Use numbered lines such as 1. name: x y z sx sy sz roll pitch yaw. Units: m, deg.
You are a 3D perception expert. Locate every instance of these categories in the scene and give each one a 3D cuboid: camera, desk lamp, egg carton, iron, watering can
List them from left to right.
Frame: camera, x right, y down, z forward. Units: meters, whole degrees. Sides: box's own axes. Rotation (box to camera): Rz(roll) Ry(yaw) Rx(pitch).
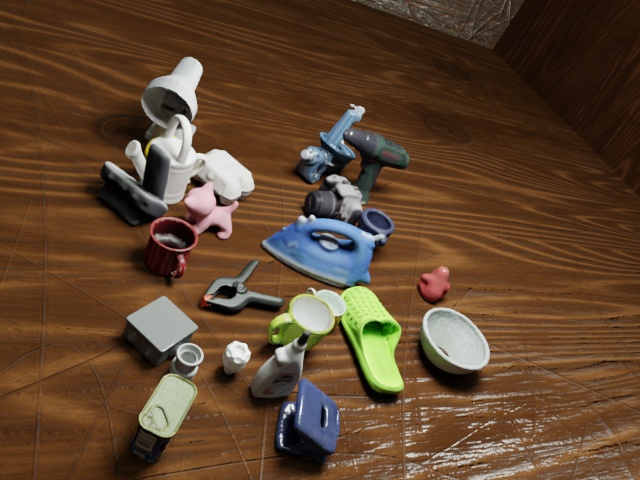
1. watering can: -0.323 -0.176 1.223 0.100 0.194 0.173 42 37 16
2. desk lamp: -0.346 -0.317 1.358 0.118 0.213 0.203 23 36 -10
3. egg carton: -0.234 -0.152 1.363 0.150 0.069 0.107 40 37 13
4. iron: 0.012 0.005 1.287 0.259 0.141 0.118 18 37 -16
5. camera: 0.030 -0.108 1.468 0.137 0.100 0.143 2 44 -33

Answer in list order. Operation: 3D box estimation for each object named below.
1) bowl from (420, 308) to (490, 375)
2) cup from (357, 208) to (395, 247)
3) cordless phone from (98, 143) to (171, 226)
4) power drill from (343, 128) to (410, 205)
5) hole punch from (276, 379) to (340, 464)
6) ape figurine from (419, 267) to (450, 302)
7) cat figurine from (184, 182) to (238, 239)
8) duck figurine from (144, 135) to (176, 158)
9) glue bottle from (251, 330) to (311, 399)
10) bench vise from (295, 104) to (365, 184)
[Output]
1. bowl: 0.283 0.234 1.260 0.168 0.074 0.167 19 37 -15
2. cup: 0.130 -0.008 1.425 0.092 0.095 0.117 11 40 -24
3. cordless phone: -0.364 -0.136 1.155 0.147 0.185 0.094 35 36 7
4. power drill: 0.123 -0.198 1.550 0.230 0.208 0.075 3 44 -33
5. hole punch: -0.010 0.301 0.960 0.101 0.091 0.108 21 37 -12
6. ape figurine: 0.287 0.102 1.406 0.078 0.092 0.076 32 36 3
7. cat figurine: -0.236 -0.068 1.220 0.128 0.117 0.067 6 42 -29
8. duck figurine: -0.358 -0.209 1.331 0.104 0.086 0.078 45 38 20
9. glue bottle: -0.055 0.208 0.970 0.078 0.173 0.037 2 44 -33
10. bench vise: 0.042 -0.257 1.554 0.121 0.219 0.208 34 36 5
